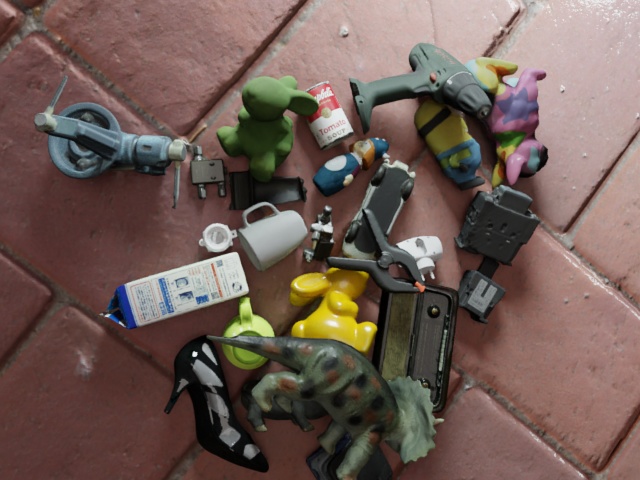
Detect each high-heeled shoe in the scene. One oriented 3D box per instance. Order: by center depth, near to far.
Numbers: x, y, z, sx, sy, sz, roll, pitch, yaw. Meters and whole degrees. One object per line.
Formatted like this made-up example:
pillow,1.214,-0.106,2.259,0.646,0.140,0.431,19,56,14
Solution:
high-heeled shoe,-0.159,0.282,0.925,0.248,0.086,0.145,44,50,-22

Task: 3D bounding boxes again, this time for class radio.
radio,0.167,0.187,0.960,0.131,0.073,0.229,9,87,-4

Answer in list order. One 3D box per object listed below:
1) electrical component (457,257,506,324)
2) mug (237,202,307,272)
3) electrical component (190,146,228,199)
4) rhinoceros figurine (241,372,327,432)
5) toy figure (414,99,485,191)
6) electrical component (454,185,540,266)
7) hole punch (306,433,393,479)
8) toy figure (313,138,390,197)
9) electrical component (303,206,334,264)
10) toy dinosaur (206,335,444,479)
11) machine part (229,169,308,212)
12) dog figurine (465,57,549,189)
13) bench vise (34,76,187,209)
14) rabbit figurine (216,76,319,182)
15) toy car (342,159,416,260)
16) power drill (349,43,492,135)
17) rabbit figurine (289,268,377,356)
electrical component,0.303,0.088,1.002,0.075,0.048,0.119,36,85,-6
mug,-0.083,-0.016,0.928,0.107,0.081,0.109,-29,108,-19
electrical component,-0.195,-0.119,0.943,0.063,0.021,0.094,-7,88,-9
rhinoceros figurine,-0.041,0.270,0.932,0.190,0.073,0.112,-6,81,-8
toy figure,0.239,-0.176,0.986,0.089,0.082,0.180,-23,94,-11
electrical component,0.326,-0.030,0.981,0.115,0.058,0.134,18,112,-9
hole punch,0.052,0.399,0.939,0.116,0.092,0.142,-32,91,-38
toy figure,0.059,-0.137,0.964,0.154,0.057,0.064,-38,76,-6
electrical component,-0.002,-0.003,0.936,0.045,0.102,0.078,0,63,-12
toy dinosaur,0.033,0.229,0.827,0.192,0.131,0.404,-45,105,-4
machine part,-0.091,-0.089,0.952,0.139,0.039,0.084,-1,82,-8
dog figurine,0.333,-0.207,0.991,0.192,0.108,0.219,8,89,-9
bench vise,-0.332,-0.147,0.824,0.224,0.240,0.128,17,89,8
rabbit figurine,-0.078,-0.199,0.880,0.159,0.170,0.121,-36,74,-21
toy car,0.107,-0.051,0.973,0.073,0.056,0.201,26,83,-1
power drill,0.160,-0.255,0.929,0.207,0.232,0.085,-21,136,8
rabbit figurine,0.024,0.115,0.936,0.162,0.121,0.173,19,66,4
